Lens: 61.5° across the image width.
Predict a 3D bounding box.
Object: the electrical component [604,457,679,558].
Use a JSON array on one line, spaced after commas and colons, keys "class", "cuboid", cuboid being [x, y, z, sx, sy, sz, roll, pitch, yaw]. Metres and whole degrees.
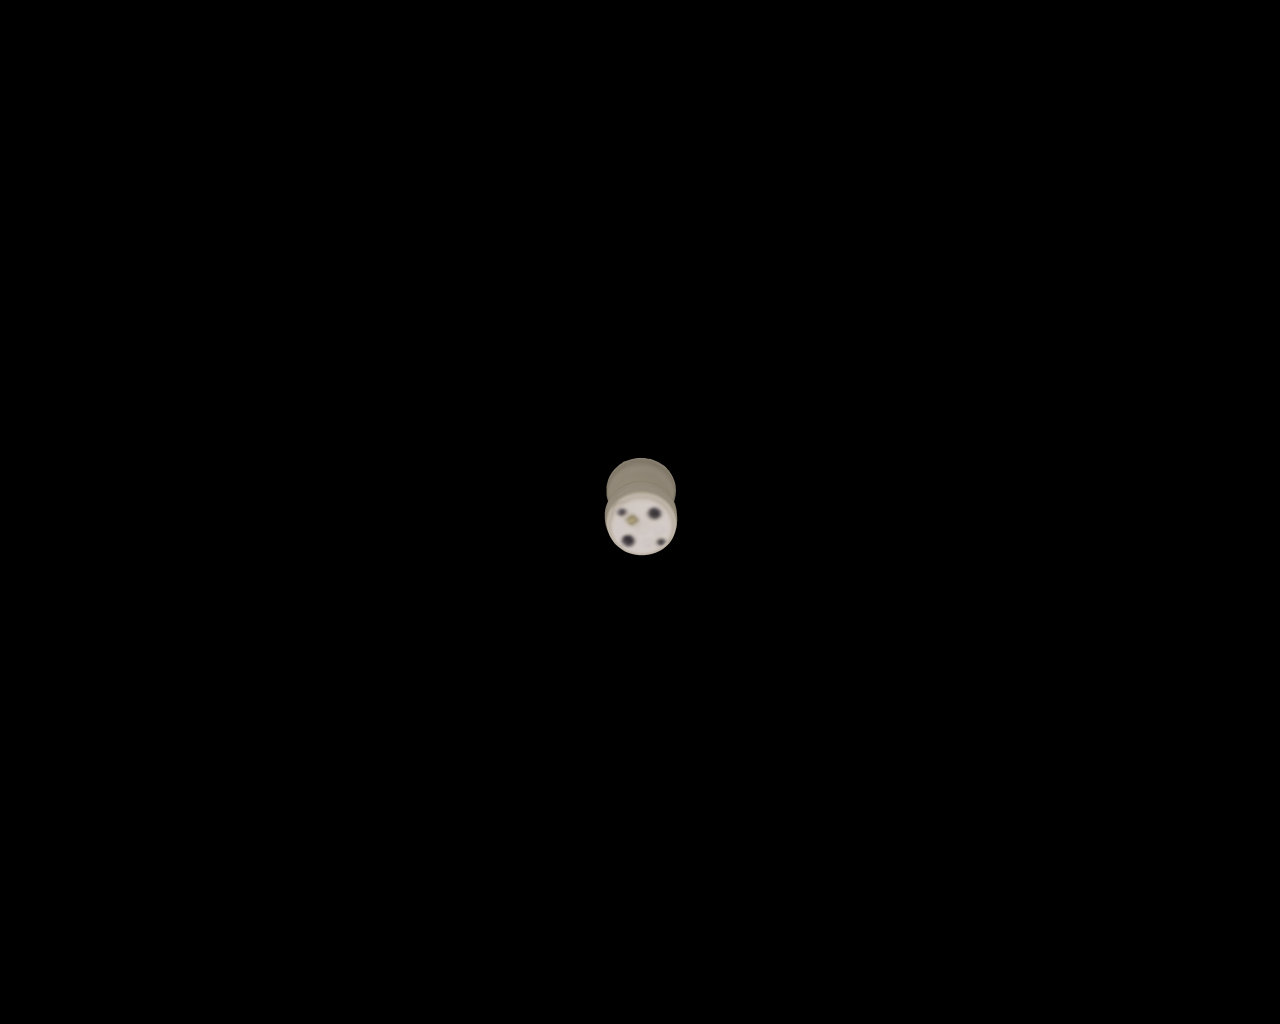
[{"class": "electrical component", "cuboid": [0.001, -0.003, 0.650, 0.045, 0.044, 0.055, 0, 25, 0]}]
